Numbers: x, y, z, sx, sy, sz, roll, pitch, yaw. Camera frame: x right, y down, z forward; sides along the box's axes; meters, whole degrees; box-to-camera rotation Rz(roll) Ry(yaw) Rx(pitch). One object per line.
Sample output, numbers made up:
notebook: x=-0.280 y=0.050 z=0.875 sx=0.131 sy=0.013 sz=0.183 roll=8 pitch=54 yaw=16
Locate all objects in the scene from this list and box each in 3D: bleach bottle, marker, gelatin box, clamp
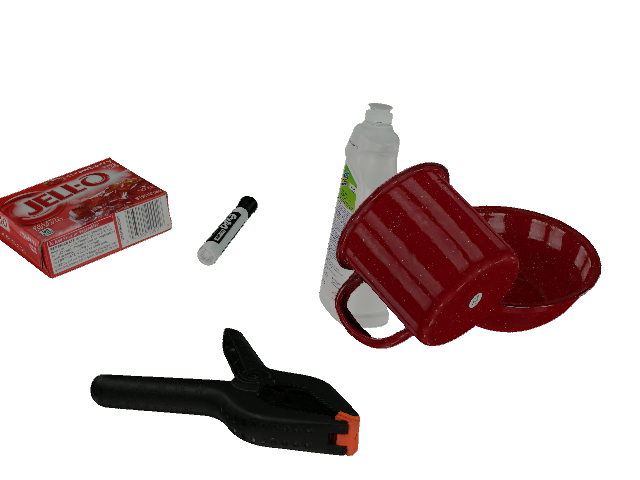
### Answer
bleach bottle: x=0.054 y=-0.032 z=1.239 sx=0.068 sy=0.251 sz=0.103 roll=0 pitch=21 yaw=-22
marker: x=-0.087 y=-0.012 z=1.028 sx=0.020 sy=0.020 sz=0.121 roll=0 pitch=26 yaw=19
gelatin box: x=-0.149 y=-0.016 z=0.664 sx=0.089 sy=0.030 sz=0.073 roll=-24 pitch=35 yaw=-31
clamp: x=-0.052 y=0.119 z=0.846 sx=0.210 sy=0.036 sz=0.164 roll=12 pitch=20 yaw=29

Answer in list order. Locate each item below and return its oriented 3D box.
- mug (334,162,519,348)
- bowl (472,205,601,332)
mug: x=0.061 y=0.020 z=0.673 sx=0.117 sy=0.081 sz=0.093 roll=-42 pitch=-26 yaw=2
bowl: x=0.160 y=0.032 z=0.939 sx=0.162 sy=0.055 sz=0.162 roll=2 pitch=33 yaw=-1
